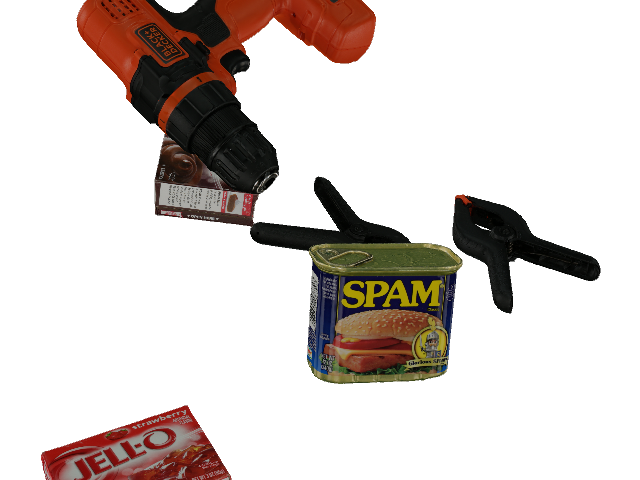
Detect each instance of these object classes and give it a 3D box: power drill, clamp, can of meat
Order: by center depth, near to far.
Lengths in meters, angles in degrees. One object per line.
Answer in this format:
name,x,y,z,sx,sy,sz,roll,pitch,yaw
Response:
can of meat,0.042,0.049,0.733,0.102,0.084,0.057,0,16,-13
power drill,-0.049,-0.131,0.753,0.187,0.184,0.057,-33,-17,-36
clamp,0.198,0.005,1.084,0.120,0.039,0.171,-8,40,-20
clamp,0.031,0.003,1.262,0.210,0.036,0.164,32,39,23

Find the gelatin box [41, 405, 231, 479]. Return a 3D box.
gelatin box,-0.101,0.132,0.585,0.089,0.030,0.073,-15,28,-20

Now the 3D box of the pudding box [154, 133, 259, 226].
pudding box,-0.099,-0.059,0.954,0.090,0.039,0.113,6,33,-5
